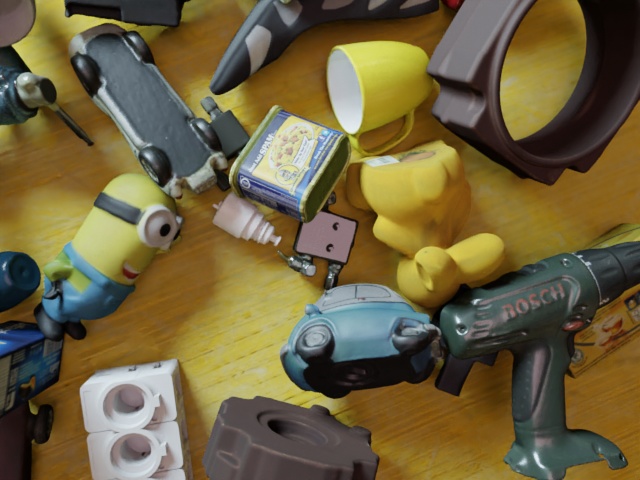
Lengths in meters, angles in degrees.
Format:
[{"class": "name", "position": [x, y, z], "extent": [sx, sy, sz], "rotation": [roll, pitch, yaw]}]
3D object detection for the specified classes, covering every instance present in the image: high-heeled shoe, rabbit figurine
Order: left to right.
[{"class": "high-heeled shoe", "position": [0.009, -0.214, 0.563], "extent": [0.145, 0.086, 0.248], "rotation": [38, 97, -24]}, {"class": "rabbit figurine", "position": [0.116, -0.005, 0.553], "extent": [0.122, 0.162, 0.173], "rotation": [-15, 113, -17]}]

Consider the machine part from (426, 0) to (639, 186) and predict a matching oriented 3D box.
[{"class": "machine part", "position": [0.226, -0.171, 0.533], "extent": [0.201, 0.087, 0.201], "rotation": [26, 102, -27]}]

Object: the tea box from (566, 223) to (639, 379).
[{"class": "tea box", "position": [0.315, 0.065, 0.605], "extent": [0.170, 0.068, 0.098], "rotation": [-31, 95, -2]}]

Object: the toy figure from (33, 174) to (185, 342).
[{"class": "toy figure", "position": [-0.216, 0.015, 0.540], "extent": [0.089, 0.082, 0.180], "rotation": [42, 90, -9]}]

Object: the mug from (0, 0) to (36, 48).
[{"class": "mug", "position": [-0.308, -0.228, 0.479], "extent": [0.109, 0.080, 0.107], "rotation": [-31, 57, 18]}]

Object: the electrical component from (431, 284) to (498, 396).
[{"class": "electrical component", "position": [0.161, 0.110, 0.601], "extent": [0.075, 0.048, 0.119], "rotation": [20, 91, -6]}]

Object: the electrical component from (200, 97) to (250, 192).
[{"class": "electrical component", "position": [-0.109, -0.103, 0.573], "extent": [0.063, 0.021, 0.094], "rotation": [-34, 93, -3]}]

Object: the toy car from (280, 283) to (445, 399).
[{"class": "toy car", "position": [0.041, 0.094, 0.556], "extent": [0.162, 0.103, 0.109], "rotation": [-13, 139, 10]}]

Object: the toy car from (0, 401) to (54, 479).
[{"class": "toy car", "position": [-0.328, 0.248, 0.553], "extent": [0.089, 0.053, 0.202], "rotation": [5, 96, -11]}]

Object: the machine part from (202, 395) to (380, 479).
[{"class": "machine part", "position": [-0.027, 0.206, 0.529], "extent": [0.179, 0.179, 0.056], "rotation": [16, 89, -7]}]

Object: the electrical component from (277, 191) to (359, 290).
[{"class": "electrical component", "position": [0.000, -0.003, 0.579], "extent": [0.078, 0.045, 0.102], "rotation": [22, 91, -6]}]

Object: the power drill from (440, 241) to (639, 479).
[{"class": "power drill", "position": [0.244, 0.118, 0.529], "extent": [0.232, 0.086, 0.207], "rotation": [-11, 99, -6]}]

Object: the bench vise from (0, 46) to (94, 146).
[{"class": "bench vise", "position": [-0.352, -0.079, 0.477], "extent": [0.224, 0.128, 0.241], "rotation": [2, 57, 0]}]

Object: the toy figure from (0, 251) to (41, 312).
[{"class": "toy figure", "position": [-0.353, 0.054, 0.530], "extent": [0.155, 0.064, 0.057], "rotation": [-17, 101, 14]}]

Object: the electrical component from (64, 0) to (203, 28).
[{"class": "electrical component", "position": [-0.178, -0.266, 0.515], "extent": [0.134, 0.058, 0.114], "rotation": [-2, 118, -20]}]

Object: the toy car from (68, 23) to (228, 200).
[{"class": "toy car", "position": [-0.171, -0.128, 0.532], "extent": [0.073, 0.056, 0.202], "rotation": [-36, 85, -20]}]

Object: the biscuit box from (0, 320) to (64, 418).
[{"class": "biscuit box", "position": [-0.295, 0.117, 0.474], "extent": [0.063, 0.203, 0.059], "rotation": [8, 89, -5]}]
